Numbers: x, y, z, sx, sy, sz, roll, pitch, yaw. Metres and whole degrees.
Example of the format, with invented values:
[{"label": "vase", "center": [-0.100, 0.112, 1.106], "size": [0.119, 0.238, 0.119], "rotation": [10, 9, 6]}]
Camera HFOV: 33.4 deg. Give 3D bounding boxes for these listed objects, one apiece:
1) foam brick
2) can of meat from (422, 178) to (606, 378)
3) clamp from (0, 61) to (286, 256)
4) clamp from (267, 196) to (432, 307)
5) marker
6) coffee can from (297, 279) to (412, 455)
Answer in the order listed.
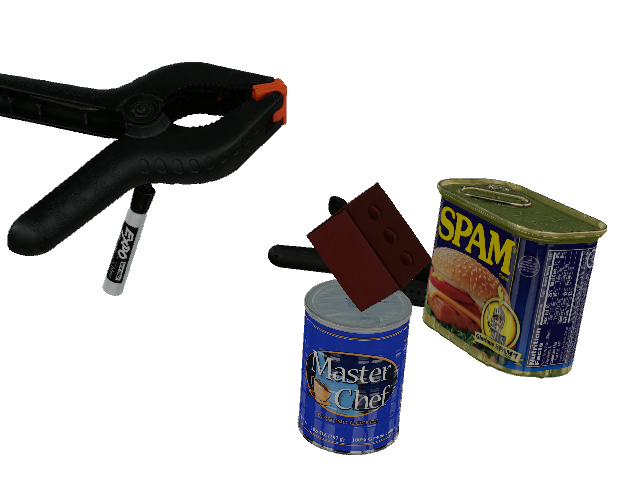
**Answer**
[{"label": "foam brick", "center": [0.039, 0.006, 0.840], "size": [0.051, 0.078, 0.052], "rotation": [-34, 3, 41]}, {"label": "can of meat", "center": [0.103, 0.019, 0.592], "size": [0.057, 0.084, 0.102], "rotation": [-3, 20, -28]}, {"label": "clamp", "center": [-0.105, -0.065, 0.584], "size": [0.171, 0.120, 0.039], "rotation": [-21, -26, -21]}, {"label": "clamp", "center": [0.054, 0.027, 1.232], "size": [0.210, 0.036, 0.164], "rotation": [30, 38, 22]}, {"label": "marker", "center": [-0.172, -0.002, 0.959], "size": [0.020, 0.121, 0.020], "rotation": [17, 31, -11]}, {"label": "coffee can", "center": [0.032, 0.121, 1.039], "size": [0.103, 0.140, 0.103], "rotation": [3, 24, -1]}]
